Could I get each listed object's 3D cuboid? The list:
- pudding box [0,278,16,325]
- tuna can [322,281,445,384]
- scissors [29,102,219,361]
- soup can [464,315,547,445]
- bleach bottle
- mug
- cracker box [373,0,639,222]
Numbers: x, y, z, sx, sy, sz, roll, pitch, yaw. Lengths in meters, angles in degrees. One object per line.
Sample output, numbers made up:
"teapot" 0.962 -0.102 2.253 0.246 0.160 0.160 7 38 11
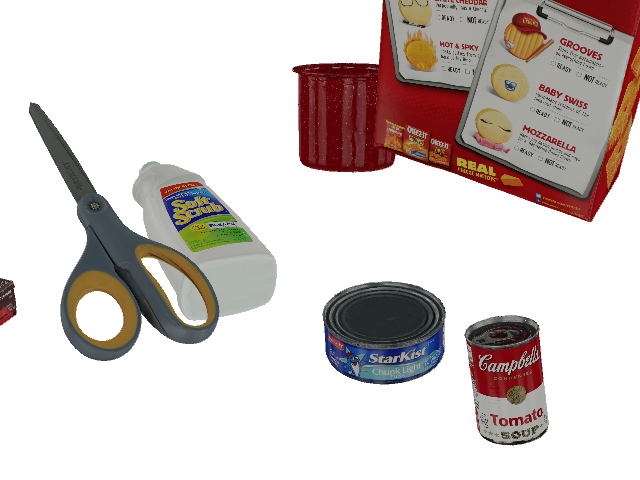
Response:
"pudding box" -0.331 0.057 0.907 0.114 0.039 0.090 9 26 19
"tuna can" 0.045 0.064 0.750 0.086 0.034 0.086 -3 27 1
"scissors" -0.144 -0.004 0.627 0.202 0.016 0.096 41 52 19
"soup can" 0.174 0.130 0.993 0.068 0.102 0.068 -9 18 3
"bleach bottle" -0.139 -0.015 1.091 0.102 0.068 0.251 -9 33 -26
"mug" 0.033 -0.105 0.897 0.117 0.081 0.093 -7 16 -26
"cracker box" 0.125 -0.134 0.678 0.164 0.214 0.072 22 46 21
